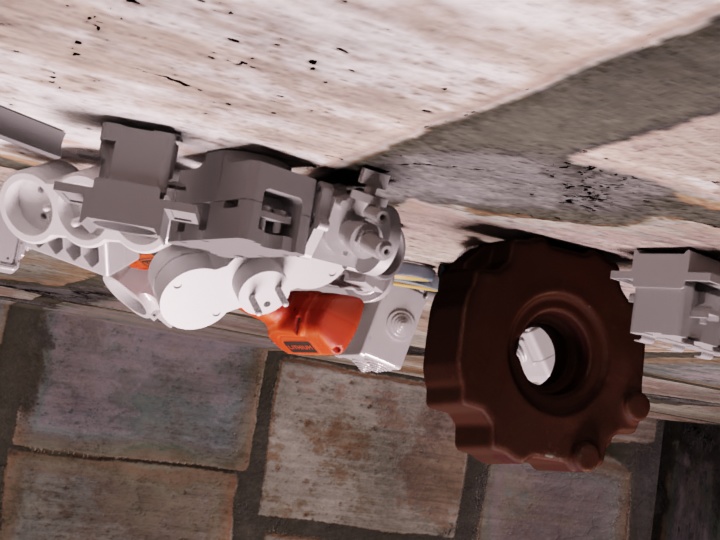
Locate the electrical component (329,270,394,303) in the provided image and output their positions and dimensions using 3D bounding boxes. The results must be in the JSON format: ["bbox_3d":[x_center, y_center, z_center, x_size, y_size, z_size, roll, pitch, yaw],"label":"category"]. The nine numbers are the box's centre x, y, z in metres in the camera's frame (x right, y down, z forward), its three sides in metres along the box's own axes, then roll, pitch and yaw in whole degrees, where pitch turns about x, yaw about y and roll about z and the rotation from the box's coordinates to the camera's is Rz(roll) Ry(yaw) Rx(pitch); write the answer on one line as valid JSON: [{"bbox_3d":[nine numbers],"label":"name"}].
[{"bbox_3d":[0.000,0.000,0.919,0.066,0.048,0.055,5,164,28],"label":"electrical component"}]

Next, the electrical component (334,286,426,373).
[{"bbox_3d":[0.022,0.057,1.111,0.048,0.099,0.100,24,168,-15],"label":"electrical component"}]

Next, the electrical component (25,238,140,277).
[{"bbox_3d":[-0.202,-0.040,0.828,0.083,0.047,0.076,18,-149,24],"label":"electrical component"}]

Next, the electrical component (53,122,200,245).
[{"bbox_3d":[-0.133,-0.051,0.629,0.081,0.063,0.042,10,174,-5],"label":"electrical component"}]

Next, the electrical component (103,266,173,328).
[{"bbox_3d":[-0.189,0.004,0.955,0.089,0.055,0.050,39,157,2],"label":"electrical component"}]

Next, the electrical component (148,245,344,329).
[{"bbox_3d":[-0.071,0.005,0.741,0.138,0.052,0.073,-19,-139,-12],"label":"electrical component"}]

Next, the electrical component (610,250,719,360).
[{"bbox_3d":[0.247,0.028,0.776,0.121,0.063,0.079,15,171,-41],"label":"electrical component"}]

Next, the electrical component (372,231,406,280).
[{"bbox_3d":[-0.004,-0.018,0.813,0.065,0.044,0.044,9,174,38],"label":"electrical component"}]

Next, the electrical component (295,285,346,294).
[{"bbox_3d":[-0.046,0.036,1.111,0.066,0.076,0.047,9,172,-5],"label":"electrical component"}]

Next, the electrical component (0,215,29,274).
[{"bbox_3d":[-0.352,-0.033,1.011,0.096,0.061,0.061,12,172,-21],"label":"electrical component"}]

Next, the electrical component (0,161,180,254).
[{"bbox_3d":[-0.171,-0.049,0.746,0.138,0.052,0.074,5,-163,20],"label":"electrical component"}]

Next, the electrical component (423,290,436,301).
[{"bbox_3d":[0.092,0.031,1.074,0.061,0.035,0.035,15,170,-22],"label":"electrical component"}]

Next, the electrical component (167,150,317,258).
[{"bbox_3d":[-0.074,-0.040,0.669,0.050,0.055,0.089,15,170,-38],"label":"electrical component"}]

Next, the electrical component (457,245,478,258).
[{"bbox_3d":[0.090,-0.003,0.836,0.035,0.035,0.061,6,169,18],"label":"electrical component"}]

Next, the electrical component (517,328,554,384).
[{"bbox_3d":[0.187,0.072,1.014,0.096,0.061,0.062,-24,180,-14],"label":"electrical component"}]
